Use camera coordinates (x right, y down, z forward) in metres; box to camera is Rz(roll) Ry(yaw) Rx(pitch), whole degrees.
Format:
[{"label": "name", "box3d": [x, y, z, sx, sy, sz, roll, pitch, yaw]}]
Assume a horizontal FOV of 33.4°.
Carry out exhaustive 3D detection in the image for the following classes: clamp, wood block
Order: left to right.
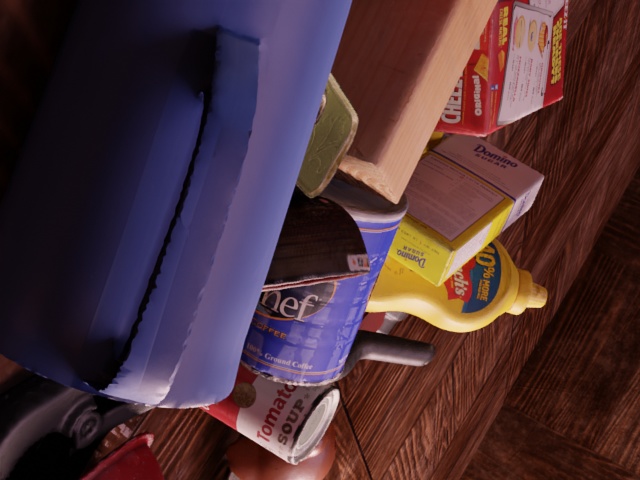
[{"label": "clamp", "box3d": [-0.142, 0.102, 0.626, 0.209, 0.036, 0.164, -52, 151, -21]}, {"label": "clamp", "box3d": [0.022, 0.085, 0.924, 0.171, 0.120, 0.039, -31, 160, -40]}, {"label": "wood block", "box3d": [0.050, -0.141, 0.694, 0.206, 0.091, 0.090, -63, 163, -6]}]

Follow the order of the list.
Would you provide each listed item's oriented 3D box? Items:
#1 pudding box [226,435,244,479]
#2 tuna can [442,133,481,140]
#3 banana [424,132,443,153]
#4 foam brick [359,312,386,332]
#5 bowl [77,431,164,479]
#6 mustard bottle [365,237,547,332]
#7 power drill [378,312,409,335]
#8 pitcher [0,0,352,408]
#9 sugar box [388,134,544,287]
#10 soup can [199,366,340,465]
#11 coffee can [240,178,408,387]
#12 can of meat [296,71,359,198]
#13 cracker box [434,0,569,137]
[{"label": "pudding box", "box3d": [-0.048, 0.204, 1.024, 0.089, 0.039, 0.113, -20, 132, -61]}, {"label": "tuna can", "box3d": [0.132, -0.082, 1.102, 0.086, 0.034, 0.086, -51, 158, -29]}, {"label": "banana", "box3d": [0.098, -0.109, 0.979, 0.198, 0.037, 0.069, 99, 6, -47]}, {"label": "foam brick", "box3d": [0.024, 0.071, 1.005, 0.078, 0.051, 0.053, -42, 152, -46]}, {"label": "bowl", "box3d": [-0.145, 0.194, 0.656, 0.162, 0.055, 0.162, -45, 171, -9]}, {"label": "mustard bottle", "box3d": [0.109, 0.030, 0.936, 0.058, 0.191, 0.096, 129, -27, -62]}, {"label": "power drill", "box3d": [0.110, 0.040, 1.157, 0.184, 0.057, 0.187, -51, 167, 13]}, {"label": "pitcher", "box3d": [-0.061, -0.052, 0.477, 0.144, 0.149, 0.243, -1, 115, -62]}, {"label": "sugar box", "box3d": [0.112, -0.032, 0.913, 0.175, 0.093, 0.048, -31, 148, -49]}, {"label": "soup can", "box3d": [-0.045, 0.116, 0.807, 0.068, 0.102, 0.068, -51, 159, -29]}, {"label": "coffee can", "box3d": [-0.009, 0.018, 0.764, 0.102, 0.103, 0.140, -26, 140, -60]}, {"label": "can of meat", "box3d": [-0.034, -0.075, 0.595, 0.057, 0.084, 0.102, -60, 162, -4]}, {"label": "cracker box", "box3d": [0.147, -0.185, 0.885, 0.213, 0.072, 0.164, -29, 124, -59]}]
